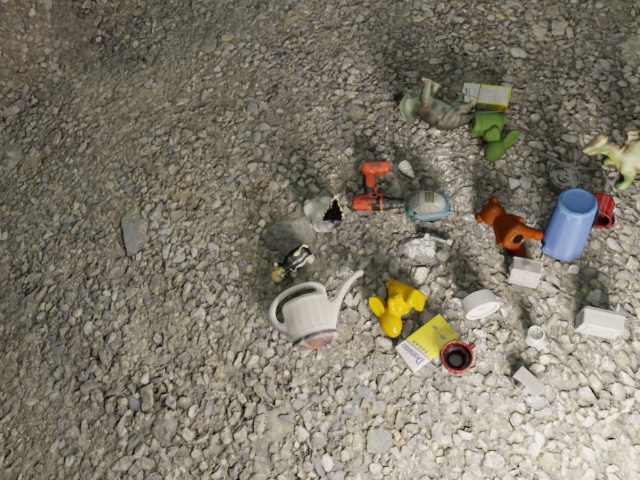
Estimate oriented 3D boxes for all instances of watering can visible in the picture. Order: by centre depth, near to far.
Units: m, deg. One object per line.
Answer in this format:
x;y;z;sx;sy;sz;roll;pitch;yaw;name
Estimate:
0.003;0.231;1.677;0.347;0.102;0.229;-19;63;3;watering can

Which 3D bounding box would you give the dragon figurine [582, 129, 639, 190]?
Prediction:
1.054;-0.265;1.639;0.410;0.238;0.125;7;62;17;dragon figurine

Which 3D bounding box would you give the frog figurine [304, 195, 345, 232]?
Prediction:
0.006;-0.094;1.860;0.159;0.121;0.139;-4;67;51;frog figurine
